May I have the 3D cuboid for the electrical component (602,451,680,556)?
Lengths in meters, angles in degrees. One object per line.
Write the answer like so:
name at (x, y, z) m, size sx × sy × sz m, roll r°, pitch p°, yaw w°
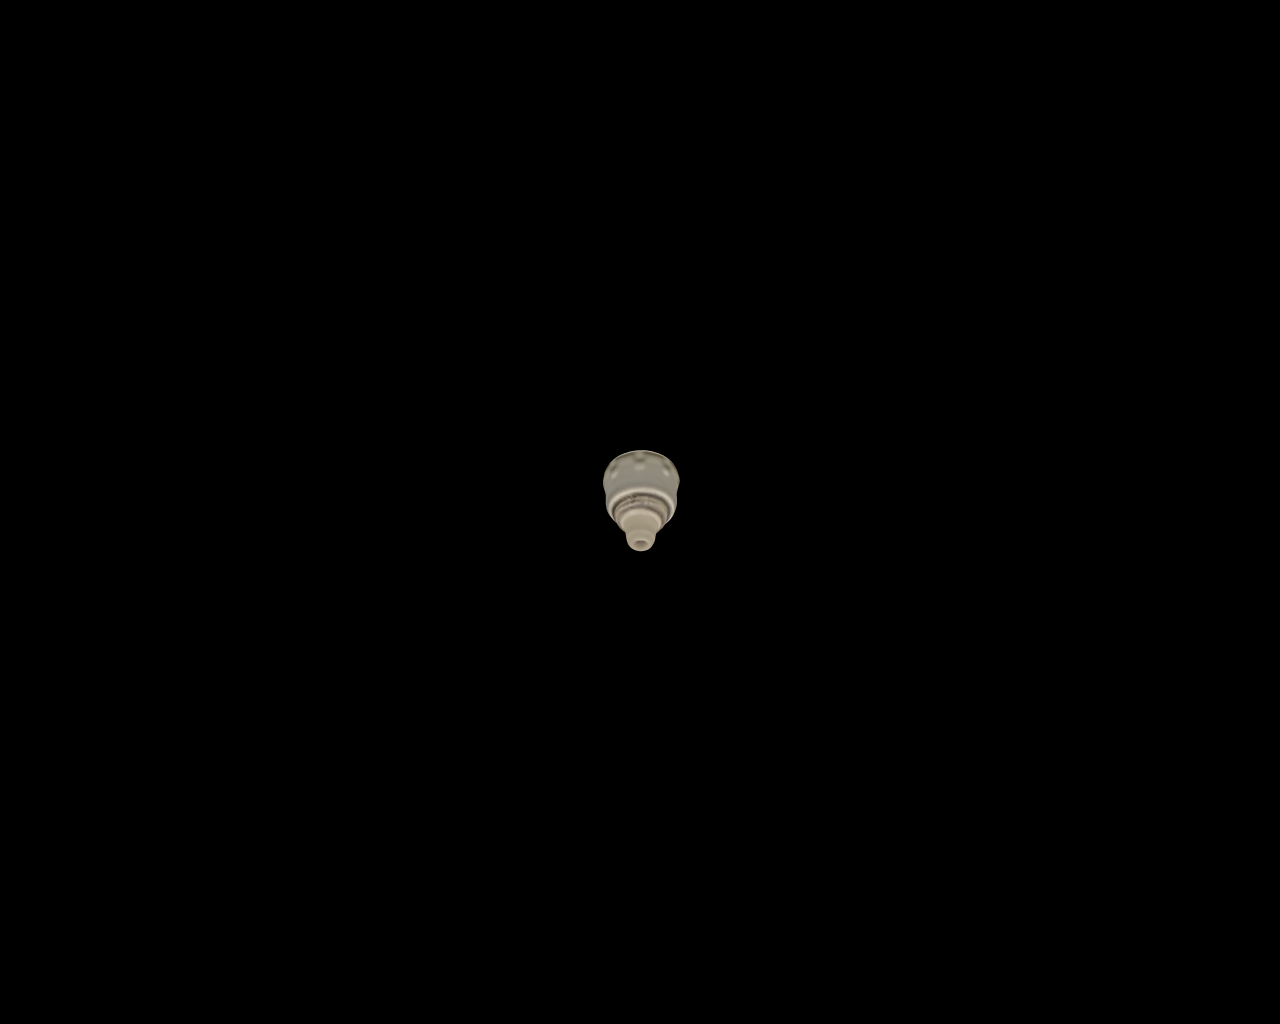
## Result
electrical component at (0.001, -0.003, 0.650) m, size 0.048 × 0.062 × 0.048 m, roll 0°, pitch -42°, yaw 0°
